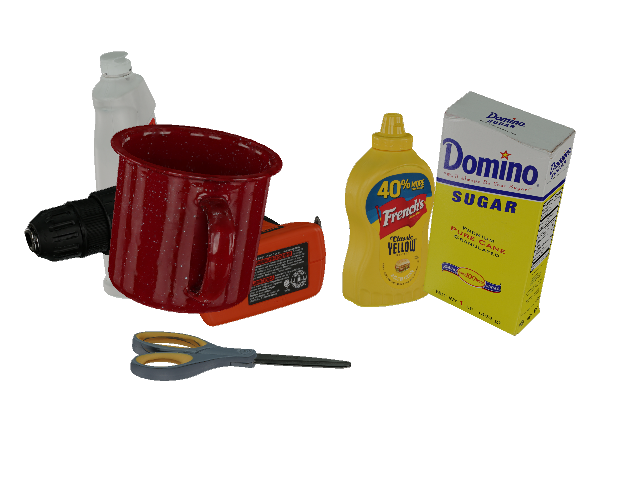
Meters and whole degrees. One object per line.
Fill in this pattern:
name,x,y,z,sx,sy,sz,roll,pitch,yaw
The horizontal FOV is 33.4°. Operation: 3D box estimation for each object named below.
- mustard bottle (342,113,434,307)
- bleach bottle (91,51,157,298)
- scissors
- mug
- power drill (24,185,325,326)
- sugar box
mustard bottle,0.070,-0.033,1.078,0.096,0.192,0.058,-8,18,-27
bleach bottle,-0.202,-0.071,1.124,0.068,0.251,0.102,4,26,18
scissors,-0.081,0.111,0.955,0.202,0.016,0.096,8,18,14
mug,-0.068,-0.007,0.578,0.093,0.081,0.117,1,22,-24
power drill,-0.100,-0.001,0.776,0.184,0.057,0.188,-17,29,-31
sugar box,0.135,-0.019,0.832,0.093,0.176,0.048,25,45,29
